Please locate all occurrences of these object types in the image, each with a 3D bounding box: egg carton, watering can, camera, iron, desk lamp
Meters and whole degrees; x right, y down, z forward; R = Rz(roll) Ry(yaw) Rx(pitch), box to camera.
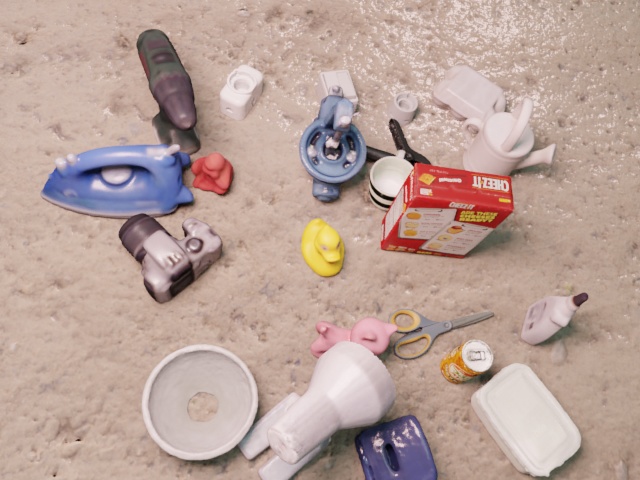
[{"bbox_3d":[0.311,-0.294,1.192,0.150,0.069,0.107,36,66,7],"label":"egg carton"},{"bbox_3d":[0.360,-0.191,1.086,0.173,0.194,0.101,6,66,-7],"label":"watering can"},{"bbox_3d":[-0.254,0.007,0.945,0.136,0.101,0.143,44,67,10],"label":"camera"},{"bbox_3d":[-0.347,-0.114,0.959,0.258,0.141,0.118,-6,68,-12],"label":"iron"},{"bbox_3d":[-0.008,0.255,0.816,0.203,0.213,0.118,-36,77,-22],"label":"desk lamp"}]

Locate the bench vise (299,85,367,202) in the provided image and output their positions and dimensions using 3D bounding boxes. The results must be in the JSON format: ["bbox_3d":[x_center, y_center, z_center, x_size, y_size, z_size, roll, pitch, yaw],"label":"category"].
[{"bbox_3d":[0.016,-0.201,1.017,0.122,0.219,0.207,-10,69,-14],"label":"bench vise"}]

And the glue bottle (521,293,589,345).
[{"bbox_3d":[0.400,0.123,0.967,0.037,0.173,0.078,27,65,3],"label":"glue bottle"}]

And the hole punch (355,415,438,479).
[{"bbox_3d":[0.113,0.333,0.871,0.101,0.091,0.108,-14,69,-15],"label":"hole punch"}]

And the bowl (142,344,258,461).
[{"bbox_3d":[-0.179,0.247,0.866,0.167,0.074,0.167,4,66,-8],"label":"bowl"}]

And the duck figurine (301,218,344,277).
[{"bbox_3d":[0.009,0.004,1.000,0.077,0.086,0.104,-13,69,-15],"label":"duck figurine"}]

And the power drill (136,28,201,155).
[{"bbox_3d":[-0.255,-0.236,0.992,0.076,0.208,0.229,-19,71,-17],"label":"power drill"}]

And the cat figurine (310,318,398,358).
[{"bbox_3d":[0.056,0.157,0.923,0.128,0.117,0.067,11,65,-5],"label":"cat figurine"}]

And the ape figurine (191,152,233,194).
[{"bbox_3d":[-0.188,-0.125,1.019,0.076,0.092,0.077,-31,75,-20],"label":"ape figurine"}]
